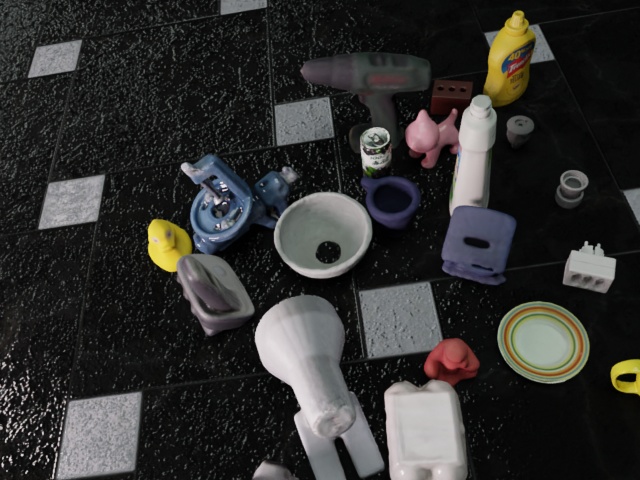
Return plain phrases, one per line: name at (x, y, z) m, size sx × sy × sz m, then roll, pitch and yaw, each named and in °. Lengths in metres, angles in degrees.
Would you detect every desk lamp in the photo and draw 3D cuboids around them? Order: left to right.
desk lamp at (0.004, 0.204, 0.765) m, size 0.118 × 0.214 × 0.203 m, roll -22°, pitch 56°, yaw -6°

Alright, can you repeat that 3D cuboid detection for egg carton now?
egg carton at (0.145, 0.268, 0.788) m, size 0.107 × 0.069 × 0.150 m, roll -5°, pitch 56°, yaw 5°

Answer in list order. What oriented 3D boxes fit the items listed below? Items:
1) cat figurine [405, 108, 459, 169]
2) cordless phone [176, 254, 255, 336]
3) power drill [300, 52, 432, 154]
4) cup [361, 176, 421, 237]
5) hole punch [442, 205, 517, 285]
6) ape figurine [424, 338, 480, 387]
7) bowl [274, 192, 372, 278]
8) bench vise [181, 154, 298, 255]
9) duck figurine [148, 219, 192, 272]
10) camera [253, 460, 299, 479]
cat figurine at (0.207, -0.197, 1.061) m, size 0.128 × 0.118 × 0.067 m, roll -32°, pitch 57°, yaw -13°
cordless phone at (-0.183, 0.057, 0.910) m, size 0.094 × 0.185 × 0.147 m, roll -32°, pitch 57°, yaw -12°
power drill at (0.091, -0.260, 1.066) m, size 0.229 × 0.209 × 0.075 m, roll -9°, pitch 55°, yaw 3°
cup at (0.118, -0.055, 0.993) m, size 0.117 × 0.095 × 0.092 m, roll 37°, pitch 69°, yaw 28°
hole punch at (0.258, 0.008, 0.931) m, size 0.108 × 0.091 × 0.101 m, roll 14°, pitch 60°, yaw 17°
ape figurine at (0.193, 0.172, 0.831) m, size 0.077 × 0.092 × 0.076 m, roll 10°, pitch 58°, yaw 15°
bowl at (0.009, 0.004, 0.983) m, size 0.167 × 0.075 × 0.167 m, roll -4°, pitch 56°, yaw 6°
bench vise at (-0.147, -0.089, 0.981) m, size 0.121 × 0.220 × 0.208 m, roll 35°, pitch 68°, yaw 27°
duck figurine at (-0.279, -0.004, 1.026) m, size 0.077 × 0.086 × 0.104 m, roll -26°, pitch 56°, yaw -8°
camera at (-0.037, 0.368, 0.731) m, size 0.136 × 0.101 × 0.143 m, roll 9°, pitch 58°, yaw 15°
